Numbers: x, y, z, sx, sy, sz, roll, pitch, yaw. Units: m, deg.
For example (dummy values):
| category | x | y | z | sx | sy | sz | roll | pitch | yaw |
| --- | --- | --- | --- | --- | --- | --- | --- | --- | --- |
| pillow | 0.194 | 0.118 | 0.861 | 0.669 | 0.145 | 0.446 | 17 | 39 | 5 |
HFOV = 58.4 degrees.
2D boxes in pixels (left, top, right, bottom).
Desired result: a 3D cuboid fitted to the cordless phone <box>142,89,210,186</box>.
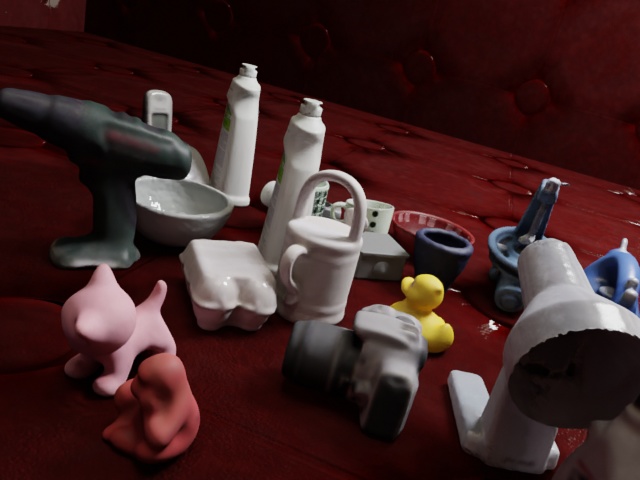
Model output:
| category | x | y | z | sx | sy | sz | roll | pitch | yaw |
| --- | --- | --- | --- | --- | --- | --- | --- | --- | --- |
| cordless phone | -0.260 | -0.168 | 1.012 | 0.093 | 0.185 | 0.148 | 27 | 24 | 30 |

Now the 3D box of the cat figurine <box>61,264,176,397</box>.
| category | x | y | z | sx | sy | sz | roll | pitch | yaw |
| --- | --- | --- | --- | --- | --- | --- | --- | --- | --- |
| cat figurine | -0.188 | 0.076 | 0.532 | 0.067 | 0.118 | 0.128 | 23 | 23 | 23 |

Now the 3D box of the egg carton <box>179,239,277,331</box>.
| category | x | y | z | sx | sy | sz | roll | pitch | yaw |
| --- | --- | --- | --- | --- | --- | --- | --- | --- | --- |
| egg carton | -0.114 | 0.052 | 0.709 | 0.107 | 0.069 | 0.150 | 4 | 23 | -25 |

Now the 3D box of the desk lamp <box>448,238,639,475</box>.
| category | x | y | z | sx | sy | sz | roll | pitch | yaw |
| --- | --- | --- | --- | --- | --- | --- | --- | --- | --- |
| desk lamp | 0.206 | 0.117 | 0.547 | 0.118 | 0.213 | 0.203 | 13 | 21 | -2 |

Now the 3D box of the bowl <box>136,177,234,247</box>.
| category | x | y | z | sx | sy | sz | roll | pitch | yaw |
| --- | --- | --- | --- | --- | --- | --- | --- | --- | --- |
| bowl | -0.217 | -0.035 | 0.857 | 0.167 | 0.075 | 0.167 | 12 | 21 | -5 |

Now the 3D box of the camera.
| category | x | y | z | sx | sy | sz | roll | pitch | yaw |
| --- | --- | --- | --- | --- | --- | --- | --- | --- | --- |
| camera | 0.037 | 0.115 | 0.602 | 0.136 | 0.101 | 0.143 | 15 | 21 | 3 |

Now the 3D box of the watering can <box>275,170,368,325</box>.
| category | x | y | z | sx | sy | sz | roll | pitch | yaw |
| --- | --- | --- | --- | --- | --- | --- | --- | --- | --- |
| watering can | 0.005 | 0.002 | 0.738 | 0.101 | 0.194 | 0.173 | 15 | 21 | 4 |

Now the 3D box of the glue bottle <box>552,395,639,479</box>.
| category | x | y | z | sx | sy | sz | roll | pitch | yaw |
| --- | --- | --- | --- | --- | --- | --- | --- | --- | --- |
| glue bottle | 0.233 | 0.182 | 0.456 | 0.037 | 0.173 | 0.078 | 7 | 22 | -17 |

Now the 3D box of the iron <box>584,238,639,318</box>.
| category | x | y | z | sx | sy | sz | roll | pitch | yaw |
| --- | --- | --- | --- | --- | --- | --- | --- | --- | --- |
| iron | 0.450 | 0.091 | 0.872 | 0.118 | 0.141 | 0.259 | 20 | 22 | 15 |

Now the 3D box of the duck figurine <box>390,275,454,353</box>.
| category | x | y | z | sx | sy | sz | roll | pitch | yaw |
| --- | --- | --- | --- | --- | --- | --- | --- | --- | --- |
| duck figurine | 0.137 | 0.090 | 0.752 | 0.078 | 0.086 | 0.104 | -2 | 26 | -35 |

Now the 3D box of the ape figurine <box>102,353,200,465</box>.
| category | x | y | z | sx | sy | sz | roll | pitch | yaw |
| --- | --- | --- | --- | --- | --- | --- | --- | --- | --- |
| ape figurine | -0.132 | 0.131 | 0.463 | 0.076 | 0.092 | 0.077 | 5 | 23 | -22 |

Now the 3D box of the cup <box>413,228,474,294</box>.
| category | x | y | z | sx | sy | sz | roll | pitch | yaw |
| --- | --- | --- | --- | --- | --- | --- | --- | --- | --- |
| cup | 0.188 | 0.036 | 0.909 | 0.091 | 0.095 | 0.118 | 21 | 22 | 17 |

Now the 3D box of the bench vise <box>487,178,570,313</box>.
| category | x | y | z | sx | sy | sz | roll | pitch | yaw |
| --- | --- | --- | --- | --- | --- | --- | --- | --- | --- |
| bench vise | 0.334 | -0.012 | 0.948 | 0.121 | 0.220 | 0.207 | 12 | 21 | -4 |

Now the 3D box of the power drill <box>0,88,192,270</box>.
| category | x | y | z | sx | sy | sz | roll | pitch | yaw |
| --- | --- | --- | --- | --- | --- | --- | --- | --- | --- |
| power drill | -0.282 | -0.071 | 0.718 | 0.230 | 0.208 | 0.075 | 1 | 24 | -30 |
